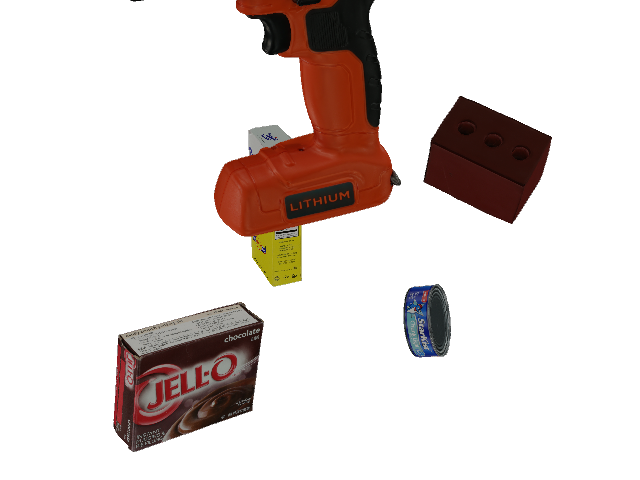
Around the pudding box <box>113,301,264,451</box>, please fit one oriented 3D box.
[{"bbox_3d":[-0.102,0.104,0.826,0.113,0.090,0.039,-16,39,-36],"label":"pudding box"}]

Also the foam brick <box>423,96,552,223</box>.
[{"bbox_3d":[0.124,-0.059,0.794,0.078,0.053,0.051,26,-31,14],"label":"foam brick"}]

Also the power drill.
[{"bbox_3d":[-0.024,-0.096,0.575,0.184,0.188,0.057,-13,38,-18],"label":"power drill"}]

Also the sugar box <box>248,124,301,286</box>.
[{"bbox_3d":[-0.056,-0.043,1.300,0.048,0.176,0.093,-11,26,-17],"label":"sugar box"}]

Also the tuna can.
[{"bbox_3d":[0.126,0.095,1.263,0.034,0.086,0.086,-6,-2,22],"label":"tuna can"}]
